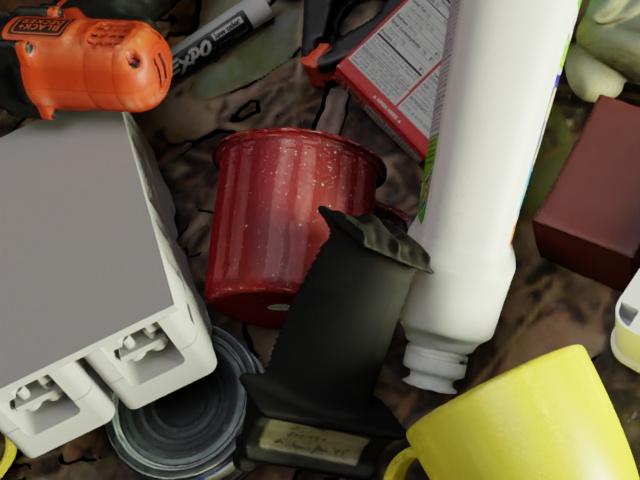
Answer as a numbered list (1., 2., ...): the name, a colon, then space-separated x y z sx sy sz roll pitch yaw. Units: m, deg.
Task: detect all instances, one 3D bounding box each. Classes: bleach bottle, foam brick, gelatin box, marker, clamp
1. bleach bottle: 0.081 -0.050 0.529 0.068 0.102 0.251 12 91 6
2. foam brick: 0.147 -0.022 0.532 0.053 0.051 0.078 25 75 23
3. gelatin box: 0.063 -0.096 0.587 0.089 0.030 0.073 -45 89 -6
4. marker: -0.084 -0.113 0.657 0.121 0.020 0.020 -33 61 -1
5. clamp: 0.054 -0.159 0.631 0.120 0.039 0.171 22 79 28

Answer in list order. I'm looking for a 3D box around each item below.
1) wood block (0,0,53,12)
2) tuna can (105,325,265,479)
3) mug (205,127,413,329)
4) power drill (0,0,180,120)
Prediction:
1. wood block: -0.227 -0.234 0.648 0.091 0.206 0.090 28 75 24
2. tuna can: -0.067 0.086 0.550 0.086 0.033 0.086 -6 64 12
3. mug: -0.004 0.001 0.551 0.117 0.093 0.081 13 70 -19
4. power drill: -0.146 -0.142 0.631 0.185 0.057 0.187 8 46 19
